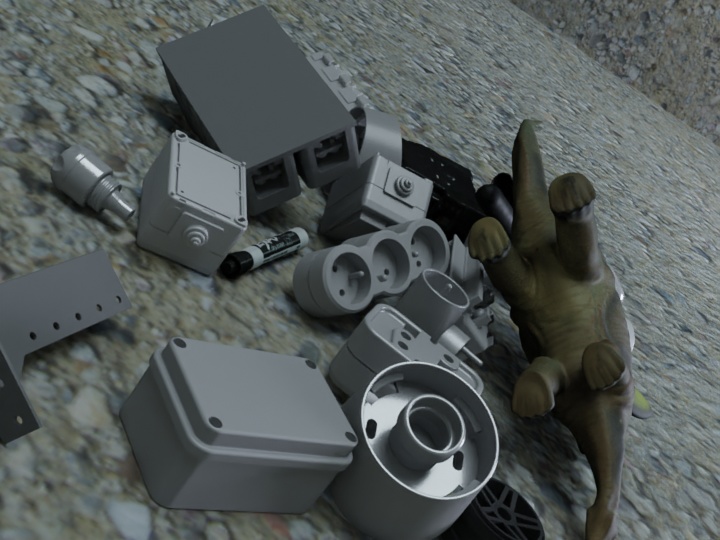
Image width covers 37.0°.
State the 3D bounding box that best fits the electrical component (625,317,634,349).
[{"bbox_3d":[0.234,0.066,1.063,0.047,0.055,0.055,16,30,-31],"label":"electrical component"}]

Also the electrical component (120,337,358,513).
[{"bbox_3d":[-0.067,0.088,0.604,0.113,0.057,0.078,14,32,-41],"label":"electrical component"}]

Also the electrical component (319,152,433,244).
[{"bbox_3d":[0.016,-0.052,0.924,0.062,0.096,0.061,26,62,-22],"label":"electrical component"}]

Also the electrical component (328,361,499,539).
[{"bbox_3d":[0.032,0.108,0.649,0.099,0.064,0.099,13,52,-18],"label":"electrical component"}]

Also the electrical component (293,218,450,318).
[{"bbox_3d":[0.000,0.000,0.852,0.138,0.074,0.052,-20,95,-42],"label":"electrical component"}]

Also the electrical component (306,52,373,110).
[{"bbox_3d":[-0.030,-0.166,1.105,0.079,0.063,0.121,-22,50,-15],"label":"electrical component"}]

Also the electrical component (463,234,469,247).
[{"bbox_3d":[0.108,-0.006,1.022,0.045,0.055,0.045,30,24,-15],"label":"electrical component"}]

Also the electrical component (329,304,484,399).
[{"bbox_3d":[0.029,0.078,0.751,0.095,0.059,0.054,38,23,5],"label":"electrical component"}]

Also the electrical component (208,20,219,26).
[{"bbox_3d":[-0.138,-0.228,1.115,0.055,0.045,0.045,28,25,-18],"label":"electrical component"}]

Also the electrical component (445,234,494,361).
[{"bbox_3d":[0.076,0.027,0.902,0.063,0.079,0.121,54,19,-15],"label":"electrical component"}]

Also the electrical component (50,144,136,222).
[{"bbox_3d":[-0.183,-0.057,0.746,0.061,0.035,0.035,39,23,1],"label":"electrical component"}]

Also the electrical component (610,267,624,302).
[{"bbox_3d":[0.233,0.014,1.155,0.095,0.053,0.059,29,24,-17],"label":"electrical component"}]

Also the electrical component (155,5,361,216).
[{"bbox_3d":[-0.088,-0.137,0.921,0.105,0.060,0.186,-25,51,-12],"label":"electrical component"}]

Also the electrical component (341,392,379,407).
[{"bbox_3d":[0.012,0.113,0.686,0.078,0.040,0.040,47,25,22],"label":"electrical component"}]

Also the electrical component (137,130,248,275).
[{"bbox_3d":[-0.122,-0.042,0.774,0.062,0.061,0.096,25,33,-25],"label":"electrical component"}]

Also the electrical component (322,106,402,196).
[{"bbox_3d":[0.007,-0.103,1.017,0.064,0.099,0.099,18,28,-22],"label":"electrical component"}]

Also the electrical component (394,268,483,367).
[{"bbox_3d":[0.057,0.053,0.814,0.079,0.077,0.043,41,23,10],"label":"electrical component"}]
